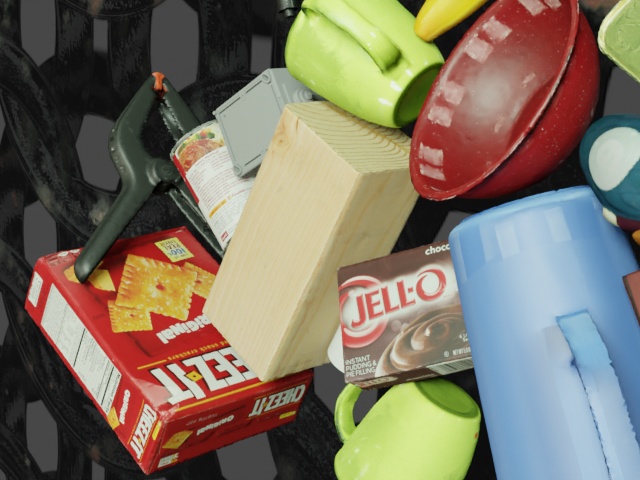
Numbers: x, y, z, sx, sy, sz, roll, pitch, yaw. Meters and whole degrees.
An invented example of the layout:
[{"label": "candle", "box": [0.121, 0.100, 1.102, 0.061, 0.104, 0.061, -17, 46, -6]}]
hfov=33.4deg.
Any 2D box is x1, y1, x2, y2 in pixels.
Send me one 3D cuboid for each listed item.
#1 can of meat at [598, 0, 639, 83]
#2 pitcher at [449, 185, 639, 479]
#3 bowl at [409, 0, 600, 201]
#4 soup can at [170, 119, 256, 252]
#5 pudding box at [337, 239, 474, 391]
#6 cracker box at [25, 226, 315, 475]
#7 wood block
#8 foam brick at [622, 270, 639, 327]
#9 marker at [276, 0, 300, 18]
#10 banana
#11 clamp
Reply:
[{"label": "can of meat", "box": [0.213, -0.089, 0.578, 0.057, 0.083, 0.102, -49, 38, 16]}, {"label": "pitcher", "box": [0.160, 0.093, 0.654, 0.149, 0.144, 0.243, -23, 78, 49]}, {"label": "bowl", "box": [0.126, -0.086, 0.680, 0.162, 0.055, 0.162, -50, 24, 31]}, {"label": "soup can", "box": [-0.076, -0.045, 0.919, 0.069, 0.068, 0.102, -44, 71, 42]}, {"label": "pudding box", "box": [0.070, 0.054, 0.768, 0.114, 0.039, 0.090, -15, 65, 24]}, {"label": "cracker box", "box": [-0.134, 0.086, 0.941, 0.214, 0.163, 0.072, 45, 129, 31]}, {"label": "wood block", "box": [-0.005, 0.001, 0.843, 0.091, 0.090, 0.206, 46, 127, 31]}, {"label": "foam brick", "box": [0.223, 0.033, 0.619, 0.051, 0.078, 0.053, -26, 79, 43]}, {"label": "marker", "box": [-0.036, -0.242, 0.875, 0.020, 0.020, 0.121, -10, 91, 47]}, {"label": "banana", "box": [0.132, -0.194, 0.679, 0.037, 0.069, 0.198, 47, 141, -10]}, {"label": "clamp", "box": [-0.132, -0.050, 0.962, 0.036, 0.164, 0.210, 139, 135, -57]}]
